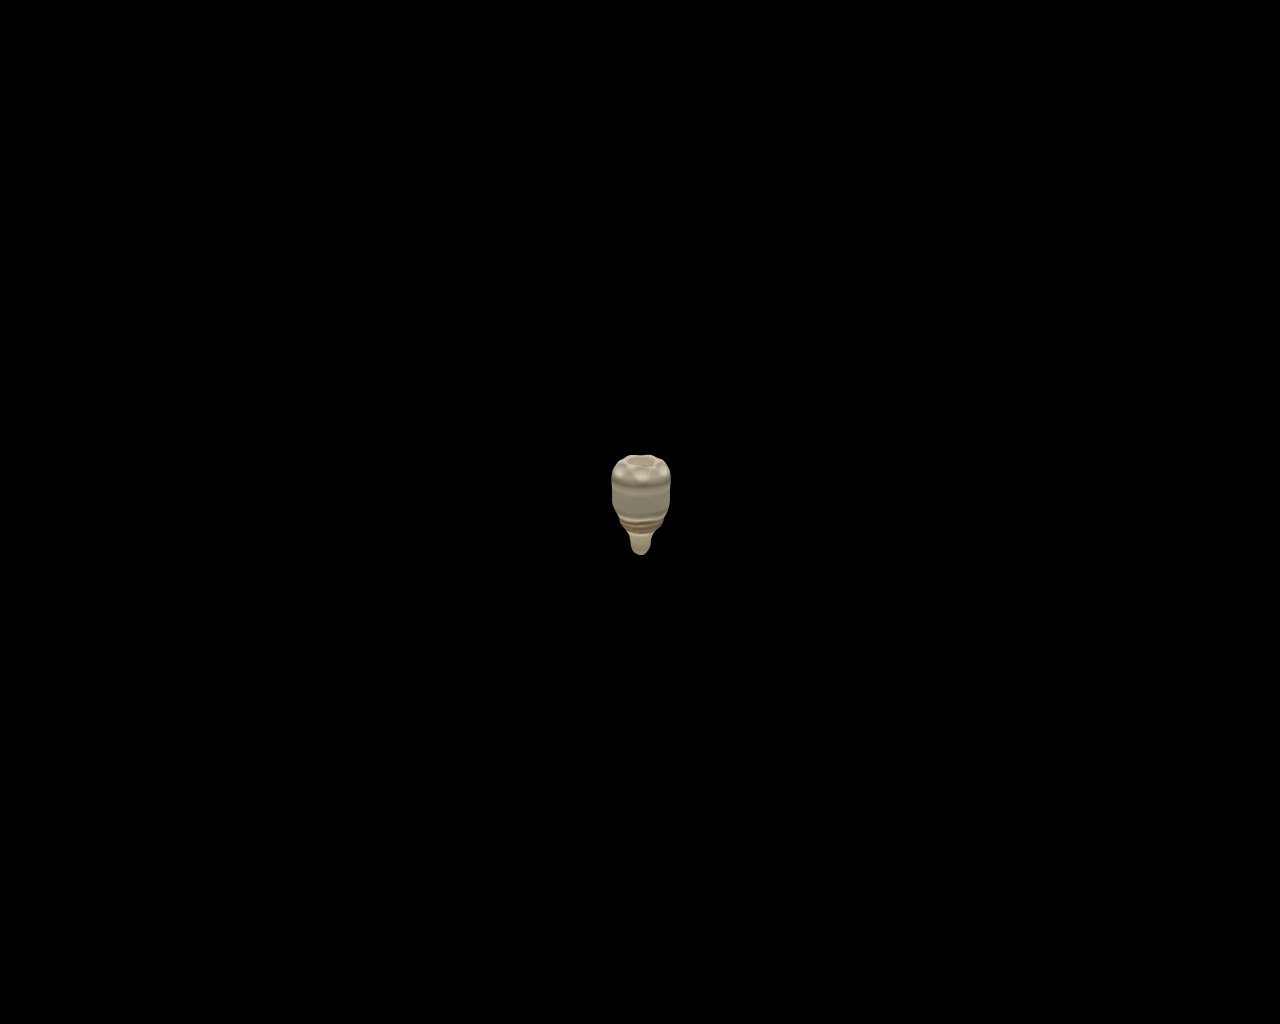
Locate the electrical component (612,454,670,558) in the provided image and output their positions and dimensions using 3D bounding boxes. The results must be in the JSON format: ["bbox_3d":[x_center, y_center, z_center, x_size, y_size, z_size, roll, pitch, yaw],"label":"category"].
[{"bbox_3d":[0.001,-0.003,0.650,0.035,0.061,0.035,0,19,0],"label":"electrical component"}]
